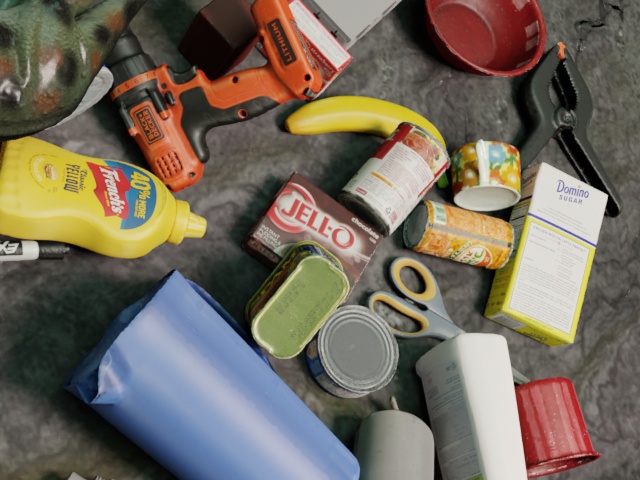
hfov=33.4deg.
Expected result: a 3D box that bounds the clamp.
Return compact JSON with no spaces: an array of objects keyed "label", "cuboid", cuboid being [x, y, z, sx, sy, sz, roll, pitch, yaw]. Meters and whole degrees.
[{"label":"clamp","cuboid":[0.267,-0.131,1.232,0.164,0.036,0.210,4,72,-25]}]

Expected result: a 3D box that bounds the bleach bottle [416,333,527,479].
[{"label":"bleach bottle","cuboid":[0.149,0.219,0.984,0.068,0.103,0.251,4,64,-22]}]

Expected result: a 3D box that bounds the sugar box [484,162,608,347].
[{"label":"sugar box","cuboid":[0.243,0.015,1.144,0.093,0.048,0.176,25,68,-17]}]

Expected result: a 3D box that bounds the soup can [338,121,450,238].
[{"label":"soup can","cuboid":[0.075,-0.060,1.078,0.068,0.069,0.102,43,75,-5]}]

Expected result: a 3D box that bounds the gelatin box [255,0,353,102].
[{"label":"gelatin box","cuboid":[-0.019,-0.195,1.096,0.089,0.073,0.030,46,58,-3]}]

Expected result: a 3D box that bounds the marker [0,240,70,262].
[{"label":"marker","cuboid":[-0.277,0.010,0.920,0.120,0.020,0.020,-2,71,-27]}]

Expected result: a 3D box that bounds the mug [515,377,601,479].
[{"label":"mug","cuboid":[0.227,0.187,1.062,0.117,0.093,0.081,14,56,-49]}]

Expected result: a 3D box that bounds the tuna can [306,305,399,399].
[{"label":"tuna can","cuboid":[0.030,0.108,1.022,0.086,0.034,0.086,9,67,-23]}]

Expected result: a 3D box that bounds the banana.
[{"label":"banana","cuboid":[0.059,-0.117,1.124,0.197,0.037,0.069,18,63,-19]}]

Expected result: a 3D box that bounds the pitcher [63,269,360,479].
[{"label":"pitcher","cuboid":[-0.082,0.145,0.907,0.242,0.145,0.149,44,74,-9]}]

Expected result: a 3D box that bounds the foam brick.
[{"label":"foam brick","cuboid":[-0.097,-0.202,1.058,0.053,0.078,0.051,49,59,-2]}]

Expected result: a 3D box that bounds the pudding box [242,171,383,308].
[{"label":"pudding box","cuboid":[-0.007,0.001,1.043,0.113,0.039,0.090,37,59,-9]}]

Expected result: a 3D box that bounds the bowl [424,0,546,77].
[{"label":"bowl","cuboid":[0.178,-0.248,1.223,0.161,0.055,0.162,9,66,-23]}]

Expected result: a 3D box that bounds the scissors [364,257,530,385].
[{"label":"scissors","cuboid":[0.138,0.081,1.096,0.201,0.016,0.096,20,63,-18]}]

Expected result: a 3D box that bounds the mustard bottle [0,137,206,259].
[{"label":"mustard bottle","cuboid":[-0.194,-0.031,0.952,0.191,0.058,0.096,14,45,-22]}]

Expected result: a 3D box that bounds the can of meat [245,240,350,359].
[{"label":"can of meat","cuboid":[-0.021,0.054,0.965,0.057,0.084,0.102,39,92,-8]}]

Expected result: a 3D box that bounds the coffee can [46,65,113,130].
[{"label":"coffee can","cuboid":[-0.263,-0.180,0.953,0.102,0.103,0.140,-27,83,-32]}]

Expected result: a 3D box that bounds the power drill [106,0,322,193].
[{"label":"power drill","cuboid":[-0.106,-0.160,0.991,0.188,0.057,0.184,-26,94,11]}]
